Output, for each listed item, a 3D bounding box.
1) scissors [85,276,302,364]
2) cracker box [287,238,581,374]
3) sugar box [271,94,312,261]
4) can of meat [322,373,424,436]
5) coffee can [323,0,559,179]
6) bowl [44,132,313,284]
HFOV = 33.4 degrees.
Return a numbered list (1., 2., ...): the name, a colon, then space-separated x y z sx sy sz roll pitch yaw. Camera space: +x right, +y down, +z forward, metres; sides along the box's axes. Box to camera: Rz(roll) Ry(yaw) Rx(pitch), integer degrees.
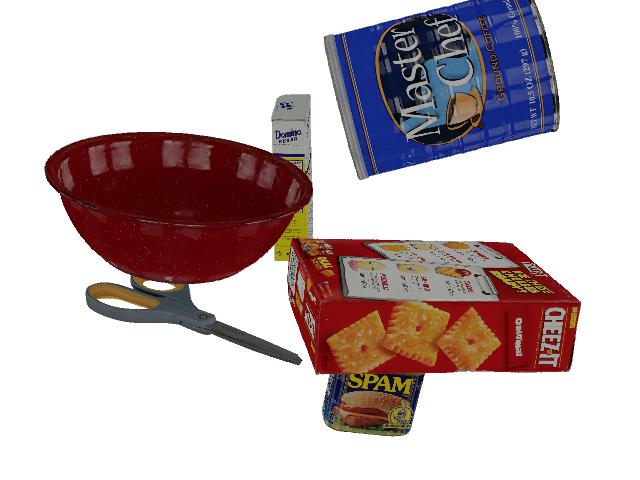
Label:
1. scissors: -0.096 0.058 0.887 0.202 0.016 0.096 11 25 15
2. cracker box: 0.087 0.054 0.911 0.213 0.072 0.164 1 17 -11
3. sugar box: -0.033 -0.073 1.242 0.048 0.176 0.093 -1 25 4
4. can of meat: 0.057 0.159 1.143 0.102 0.084 0.057 8 21 -9
5. coffee can: 0.082 -0.108 0.735 0.140 0.103 0.103 -14 -1 5
6. bowl: -0.088 -0.017 0.656 0.162 0.055 0.162 7 22 -3
